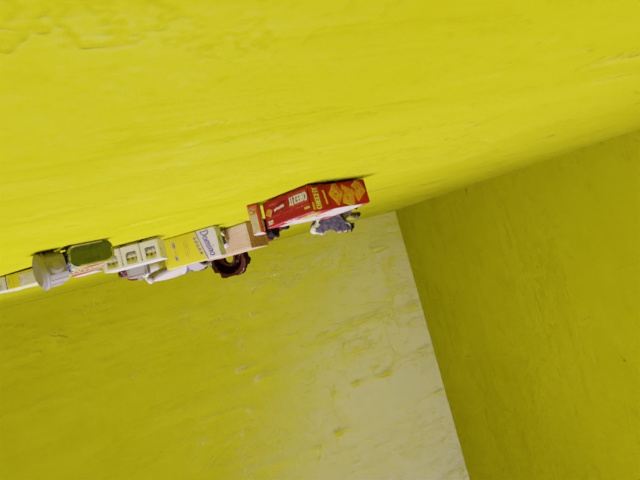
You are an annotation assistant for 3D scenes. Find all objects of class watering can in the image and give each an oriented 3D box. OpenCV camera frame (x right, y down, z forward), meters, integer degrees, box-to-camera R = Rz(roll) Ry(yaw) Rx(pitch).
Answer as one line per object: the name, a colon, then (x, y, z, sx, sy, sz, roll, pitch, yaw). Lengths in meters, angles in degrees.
watering can: (-0.561, 0.099, 1.845, 0.226, 0.103, 0.348, -13, -167, -29)

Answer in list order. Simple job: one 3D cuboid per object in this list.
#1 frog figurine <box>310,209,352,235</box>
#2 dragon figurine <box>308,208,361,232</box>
frog figurine: (0.020, -0.095, 1.480, 0.137, 0.120, 0.163, -23, -148, 11)
dragon figurine: (0.005, -0.088, 1.756, 0.243, 0.122, 0.410, 2, 180, 10)
